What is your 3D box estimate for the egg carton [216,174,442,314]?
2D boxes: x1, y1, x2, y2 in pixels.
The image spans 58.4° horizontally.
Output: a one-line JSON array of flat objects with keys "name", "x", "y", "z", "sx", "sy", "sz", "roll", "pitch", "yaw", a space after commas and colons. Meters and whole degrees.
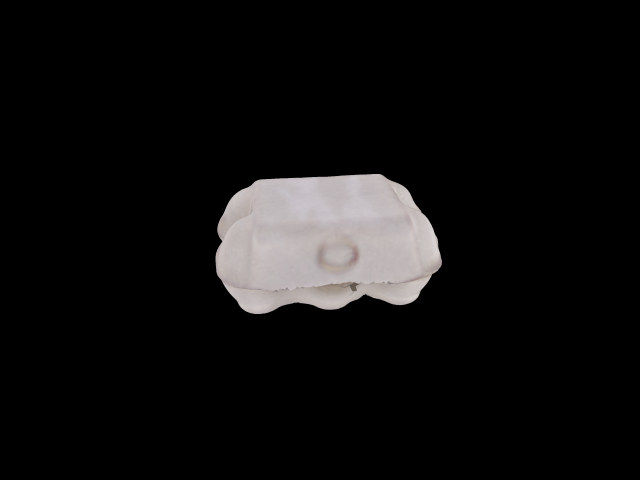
[{"name": "egg carton", "x": 0.004, "y": 0.001, "z": 0.400, "sx": 0.150, "sy": 0.069, "sz": 0.107, "roll": -4, "pitch": 28, "yaw": -7}]
